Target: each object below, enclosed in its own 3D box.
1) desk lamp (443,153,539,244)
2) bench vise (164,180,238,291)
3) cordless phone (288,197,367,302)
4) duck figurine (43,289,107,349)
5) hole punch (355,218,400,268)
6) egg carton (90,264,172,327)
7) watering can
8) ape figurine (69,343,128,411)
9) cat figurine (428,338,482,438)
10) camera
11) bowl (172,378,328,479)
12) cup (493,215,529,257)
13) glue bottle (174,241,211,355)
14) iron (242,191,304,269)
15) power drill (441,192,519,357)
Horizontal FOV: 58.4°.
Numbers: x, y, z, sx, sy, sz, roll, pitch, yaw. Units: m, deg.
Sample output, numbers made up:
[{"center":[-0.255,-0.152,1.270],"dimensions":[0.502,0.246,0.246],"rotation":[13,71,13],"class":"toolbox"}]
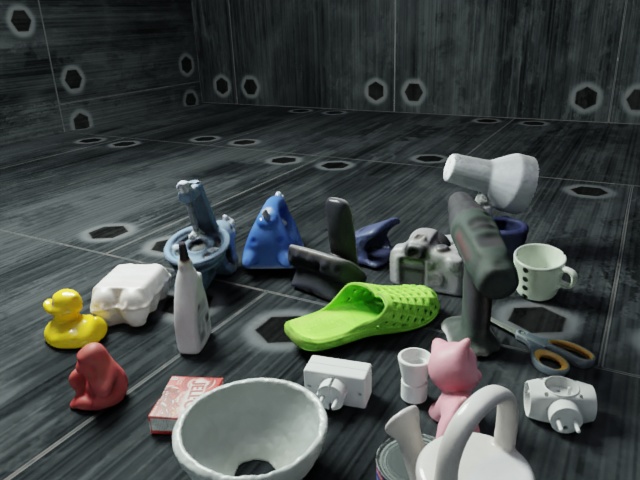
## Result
[{"center":[0.327,-0.072,1.166],"dimensions":[0.203,0.214,0.118],"rotation":[-2,22,-1],"class":"desk lamp"},{"center":[-0.226,-0.020,1.073],"dimensions":[0.121,0.220,0.207],"rotation":[-3,21,-1],"class":"bench vise"},{"center":[0.010,0.004,1.039],"dimensions":[0.147,0.185,0.094],"rotation":[13,26,34],"class":"cordless phone"},{"center":[-0.394,0.120,0.913],"dimensions":[0.104,0.086,0.077],"rotation":[4,22,14],"class":"duck figurine"},{"center":[0.102,-0.003,1.176],"dimensions":[0.100,0.091,0.109],"rotation":[14,27,35],"class":"hole punch"},{"center":[-0.328,0.092,1.002],"dimensions":[0.107,0.069,0.150],"rotation":[0,22,5],"class":"egg carton"},{"center":[0.125,0.209,0.493],"dimensions":[0.172,0.194,0.101],"rotation":[11,25,30],"class":"watering can"},{"center":[-0.294,0.177,0.752],"dimensions":[0.076,0.092,0.077],"rotation":[-15,25,-29],"class":"ape figurine"},{"center":[0.162,0.175,0.681],"dimensions":[0.067,0.118,0.128],"rotation":[1,22,7],"class":"cat figurine"},{"center":[0.217,0.026,1.079],"dimensions":[0.142,0.101,0.137],"rotation":[9,24,26],"class":"camera"},{"center":[-0.073,0.228,0.626],"dimensions":[0.167,0.075,0.167],"rotation":[-2,21,1],"class":"bowl"},{"center":[0.357,0.007,1.123],"dimensions":[0.091,0.095,0.118],"rotation":[5,23,18],"class":"cup"},{"center":[-0.198,0.083,0.872],"dimensions":[0.037,0.173,0.078],"rotation":[1,22,7],"class":"glue bottle"},{"center":[-0.093,-0.032,1.199],"dimensions":[0.118,0.141,0.258],"rotation":[0,22,5],"class":"iron"},{"center":[0.228,0.055,0.857],"dimensions":[0.075,0.208,0.229],"rotation":[-3,21,-2],"class":"power drill"}]
